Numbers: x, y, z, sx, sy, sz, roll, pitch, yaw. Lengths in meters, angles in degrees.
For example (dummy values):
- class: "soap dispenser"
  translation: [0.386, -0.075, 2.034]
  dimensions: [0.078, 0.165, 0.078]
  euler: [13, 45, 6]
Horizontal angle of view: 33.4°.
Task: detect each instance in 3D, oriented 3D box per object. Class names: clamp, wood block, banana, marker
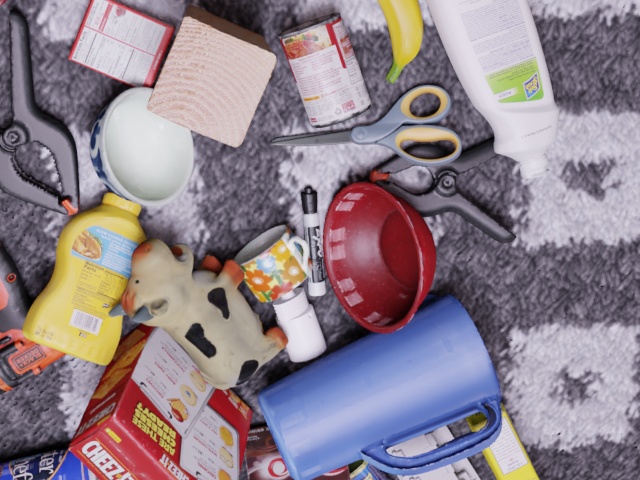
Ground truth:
- class: "clamp"
  translation: [-0.310, -0.118, 1.097]
  dimensions: [0.164, 0.036, 0.210]
  euler: [-42, 106, 5]
- class: "wood block"
  translation: [-0.103, -0.161, 1.018]
  dimensions: [0.090, 0.206, 0.091]
  euler: [22, 101, -11]
- class: "banana"
  translation: [0.054, -0.259, 1.095]
  dimensions: [0.069, 0.037, 0.197]
  euler: [-31, 105, 4]
- class: "marker"
  translation: [-0.008, 0.001, 1.166]
  dimensions: [0.020, 0.020, 0.121]
  euler: [-6, 105, -4]
- class: "clamp"
  translation: [0.142, -0.072, 1.153]
  dimensions: [0.171, 0.039, 0.120]
  euler: [13, 86, -7]

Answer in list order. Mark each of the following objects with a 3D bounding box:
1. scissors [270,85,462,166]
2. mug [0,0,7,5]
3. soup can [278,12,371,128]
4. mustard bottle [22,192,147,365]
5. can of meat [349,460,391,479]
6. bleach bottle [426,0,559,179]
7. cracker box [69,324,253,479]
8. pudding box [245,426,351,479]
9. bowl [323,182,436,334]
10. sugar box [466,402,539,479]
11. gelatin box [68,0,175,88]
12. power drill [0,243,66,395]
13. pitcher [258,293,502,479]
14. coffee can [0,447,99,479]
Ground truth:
- class: "scissors"
  translation: [0.054, -0.129, 1.137]
  dimensions: [0.202, 0.016, 0.096]
  euler: [11, 80, 7]
- class: "mug"
  translation: [-0.334, -0.274, 1.031]
  dimensions: [0.093, 0.081, 0.117]
  euler: [13, 103, -9]
- class: "soup can"
  translation: [0.006, -0.174, 1.097]
  dimensions: [0.068, 0.068, 0.102]
  euler: [-21, 106, 0]
- class: "mustard bottle"
  translation: [-0.231, 0.027, 1.112]
  dimensions: [0.096, 0.058, 0.191]
  euler: [26, 77, -31]
- class: "can of meat"
  translation: [0.039, 0.302, 1.231]
  dimensions: [0.102, 0.057, 0.084]
  euler: [-38, 103, 5]
- class: "bleach bottle"
  translation: [0.179, -0.182, 1.100]
  dimensions: [0.102, 0.068, 0.251]
  euler: [-20, 101, -1]
- class: "cracker box"
  translation: [-0.157, 0.195, 1.101]
  dimensions: [0.072, 0.213, 0.164]
  euler: [-36, 106, 17]
- class: "pudding box"
  translation: [-0.026, 0.249, 1.192]
  dimensions: [0.113, 0.090, 0.039]
  euler: [-11, 138, -1]
- class: "bowl"
  translation: [0.072, 0.014, 1.128]
  dimensions: [0.055, 0.162, 0.162]
  euler: [-13, 108, -36]
- class: "sugar box"
  translation: [0.217, 0.256, 1.216]
  dimensions: [0.048, 0.093, 0.176]
  euler: [-25, 105, 2]
- class: "gelatin box"
  translation: [-0.202, -0.202, 1.090]
  dimensions: [0.089, 0.030, 0.073]
  euler: [22, 103, -11]
- class: "power drill"
  translation: [-0.366, 0.076, 1.134]
  dimensions: [0.184, 0.057, 0.187]
  euler: [-30, 108, -1]
- class: "pitcher"
  translation: [0.066, 0.171, 1.136]
  dimensions: [0.242, 0.149, 0.145]
  euler: [-24, 102, -6]
- class: "coffee can"
  translation: [-0.301, 0.284, 1.169]
  dimensions: [0.140, 0.103, 0.103]
  euler: [-13, 105, -2]
